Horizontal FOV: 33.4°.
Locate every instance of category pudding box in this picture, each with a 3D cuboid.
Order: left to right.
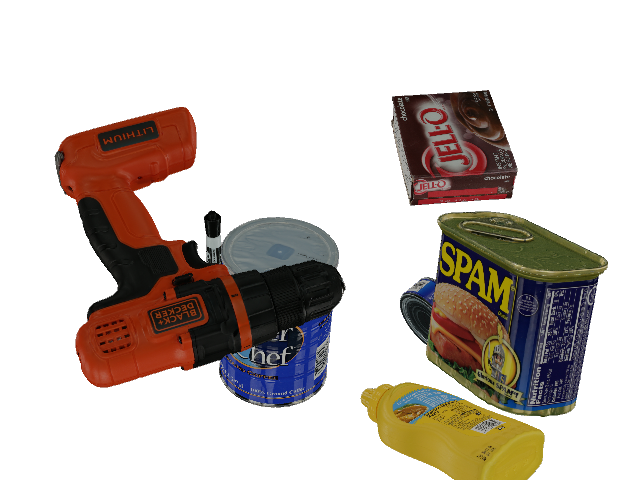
[{"bbox_3d":[0.113,-0.082,0.927,0.090,0.039,0.113,-4,44,-5],"label":"pudding box"}]

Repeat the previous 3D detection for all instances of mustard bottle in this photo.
[{"bbox_3d":[0.113,0.182,1.035,0.096,0.058,0.192,-17,25,-41],"label":"mustard bottle"}]

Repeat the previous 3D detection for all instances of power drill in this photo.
[{"bbox_3d":[-0.095,-0.003,0.743,0.184,0.188,0.057,-16,-29,-16],"label":"power drill"}]

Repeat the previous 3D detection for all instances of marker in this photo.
[{"bbox_3d":[-0.120,0.020,1.207,0.020,0.121,0.020,1,33,-1],"label":"marker"}]

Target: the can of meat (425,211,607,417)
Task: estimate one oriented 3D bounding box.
[{"bbox_3d":[0.102,0.038,0.585,0.057,0.084,0.102,-3,19,-26],"label":"can of meat"}]

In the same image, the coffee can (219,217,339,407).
[{"bbox_3d":[-0.040,0.065,0.963,0.103,0.140,0.103,3,36,-2],"label":"coffee can"}]

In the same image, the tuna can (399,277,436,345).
[{"bbox_3d":[0.133,0.087,1.245,0.033,0.086,0.086,-37,17,-24],"label":"tuna can"}]
